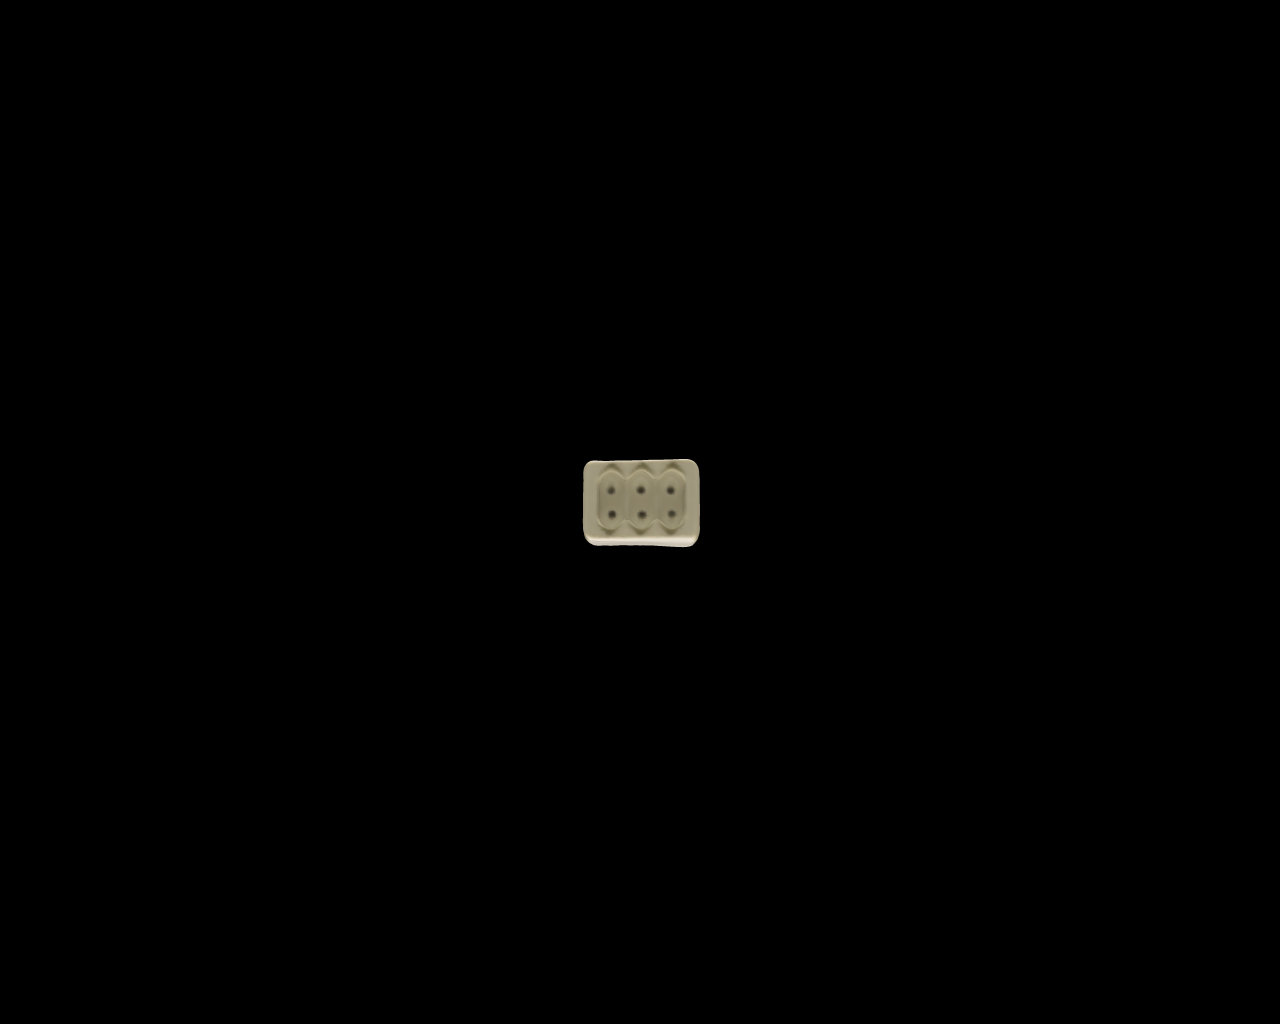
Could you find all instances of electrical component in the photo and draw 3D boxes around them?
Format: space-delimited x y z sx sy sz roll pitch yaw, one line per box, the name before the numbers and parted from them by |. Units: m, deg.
electrical component | 0.001 -0.003 0.650 0.066 0.047 0.076 0 -7 0
